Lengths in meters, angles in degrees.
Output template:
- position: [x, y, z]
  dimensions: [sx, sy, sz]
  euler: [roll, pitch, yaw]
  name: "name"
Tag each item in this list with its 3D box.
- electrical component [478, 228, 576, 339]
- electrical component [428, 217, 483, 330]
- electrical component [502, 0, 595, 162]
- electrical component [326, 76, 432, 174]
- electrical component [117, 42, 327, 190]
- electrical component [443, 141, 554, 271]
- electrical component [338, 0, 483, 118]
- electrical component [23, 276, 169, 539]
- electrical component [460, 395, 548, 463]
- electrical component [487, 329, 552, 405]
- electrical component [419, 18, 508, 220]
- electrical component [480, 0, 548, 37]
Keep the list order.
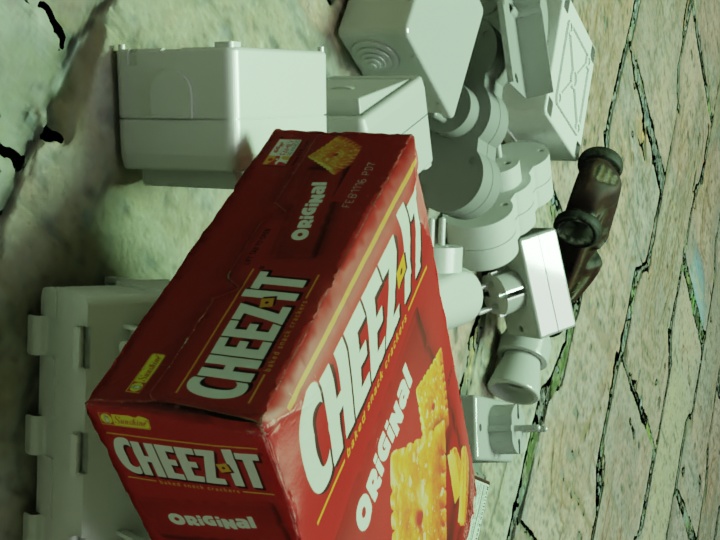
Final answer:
- position: [0.123, 0.015, 0.868]
  dimensions: [0.076, 0.047, 0.083]
  euler: [-17, 99, -25]
  name: "electrical component"
- position: [0.051, 0.003, 0.734]
  dimensions: [0.077, 0.043, 0.079]
  euler: [-10, 103, -62]
  name: "electrical component"
- position: [0.150, -0.157, 0.885]
  dimensions: [0.109, 0.056, 0.108]
  euler: [34, 64, -60]
  name: "electrical component"
- position: [-0.002, -0.077, 0.596]
  dimensions: [0.096, 0.062, 0.061]
  euler: [-44, 132, -52]
  name: "electrical component"
- position: [-0.057, -0.071, 0.491]
  dimensions: [0.096, 0.062, 0.061]
  euler: [-18, 110, -61]
  name: "electrical component"
- position: [0.104, -0.066, 0.816]
  dimensions: [0.138, 0.052, 0.073]
  euler: [-51, 138, -47]
  name: "electrical component"
- position: [0.032, -0.154, 0.666]
  dimensions: [0.099, 0.048, 0.099]
  euler: [51, 50, -54]
  name: "electrical component"
- position: [-0.096, 0.067, 0.434]
  dimensions: [0.063, 0.079, 0.121]
  euler: [-1, 96, -41]
  name: "electrical component"
- position: [0.102, 0.120, 0.810]
  dimensions: [0.083, 0.076, 0.047]
  euler: [22, 65, -62]
  name: "electrical component"
- position: [0.136, 0.080, 0.910]
  dimensions: [0.045, 0.045, 0.055]
  euler: [58, 44, -50]
  name: "electrical component"
- position: [0.065, -0.107, 0.733]
  dimensions: [0.074, 0.052, 0.138]
  euler: [13, 83, -63]
  name: "electrical component"
- position: [0.107, -0.183, 0.804]
  dimensions: [0.080, 0.051, 0.080]
  euler: [-17, 109, -61]
  name: "electrical component"
